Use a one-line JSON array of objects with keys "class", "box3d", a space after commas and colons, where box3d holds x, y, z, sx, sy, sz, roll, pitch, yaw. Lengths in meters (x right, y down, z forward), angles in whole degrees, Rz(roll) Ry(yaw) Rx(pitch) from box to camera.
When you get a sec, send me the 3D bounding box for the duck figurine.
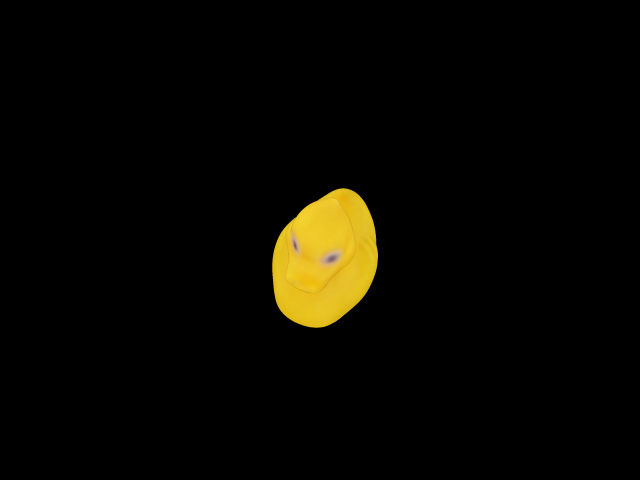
[{"class": "duck figurine", "box3d": [0.004, 0.001, 0.400, 0.077, 0.086, 0.105, 20, 66, 10]}]
